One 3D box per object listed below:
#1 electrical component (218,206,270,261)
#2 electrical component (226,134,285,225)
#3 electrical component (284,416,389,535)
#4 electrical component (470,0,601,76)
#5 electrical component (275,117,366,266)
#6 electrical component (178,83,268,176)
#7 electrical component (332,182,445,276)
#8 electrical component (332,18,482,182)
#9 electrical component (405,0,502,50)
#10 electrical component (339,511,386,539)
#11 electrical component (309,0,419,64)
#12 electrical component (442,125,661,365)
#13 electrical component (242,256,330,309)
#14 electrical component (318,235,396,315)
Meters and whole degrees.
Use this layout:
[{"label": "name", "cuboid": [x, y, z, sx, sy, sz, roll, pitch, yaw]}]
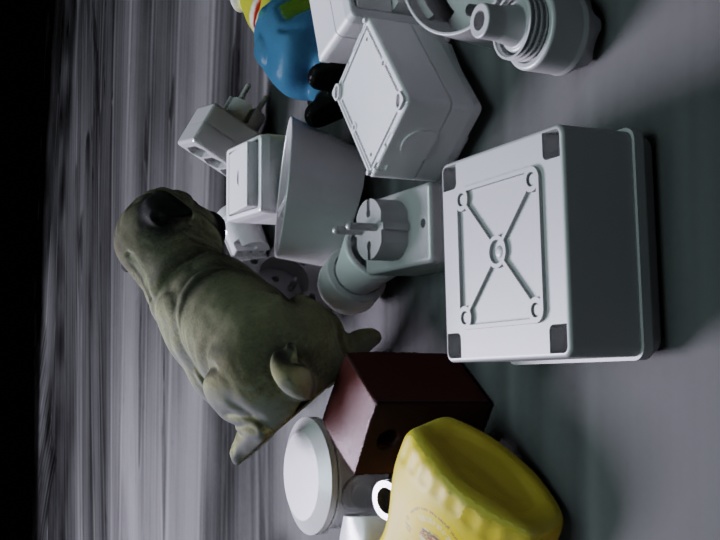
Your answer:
[{"label": "electrical component", "cuboid": [-0.102, -0.031, 0.943, 0.040, 0.040, 0.046, -60, 44, 44]}, {"label": "electrical component", "cuboid": [-0.076, -0.071, 0.867, 0.096, 0.061, 0.061, -8, 82, 63]}, {"label": "electrical component", "cuboid": [-0.018, 0.142, 0.750, 0.080, 0.051, 0.080, -7, 82, 63]}, {"label": "electrical component", "cuboid": [0.086, -0.122, 0.544, 0.043, 0.062, 0.043, -7, 83, 63]}, {"label": "electrical component", "cuboid": [-0.037, -0.053, 0.771, 0.099, 0.064, 0.099, -163, 90, -73]}, {"label": "electrical component", "cuboid": [-0.108, -0.125, 0.939, 0.076, 0.066, 0.047, -61, 24, -11]}, {"label": "electrical component", "cuboid": [0.021, -0.024, 0.653, 0.083, 0.076, 0.047, -12, 78, 63]}, {"label": "electrical component", "cuboid": [0.028, -0.108, 0.660, 0.061, 0.061, 0.096, -63, 36, 40]}, {"label": "electrical component", "cuboid": [0.070, -0.175, 0.605, 0.099, 0.064, 0.099, 6, 97, 50]}, {"label": "electrical component", "cuboid": [0.004, 0.199, 0.709, 0.079, 0.044, 0.077, -21, 70, 61]}, {"label": "electrical component", "cuboid": [0.005, -0.189, 0.711, 0.061, 0.062, 0.096, -44, 50, 55]}, {"label": "electrical component", "cuboid": [0.091, -0.008, 0.534, 0.109, 0.056, 0.108, -12, 77, 63]}, {"label": "electrical component", "cuboid": [-0.060, 0.033, 0.812, 0.044, 0.077, 0.079, -58, 40, 45]}, {"label": "electrical component", "cuboid": [0.000, 0.000, 0.729, 0.055, 0.045, 0.045, -52, 44, 50]}]
